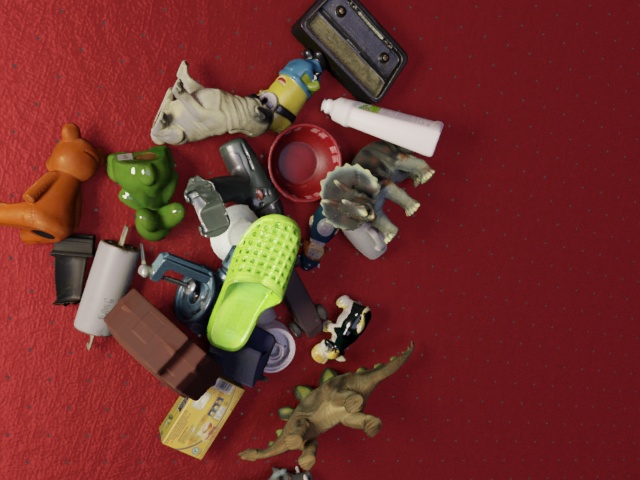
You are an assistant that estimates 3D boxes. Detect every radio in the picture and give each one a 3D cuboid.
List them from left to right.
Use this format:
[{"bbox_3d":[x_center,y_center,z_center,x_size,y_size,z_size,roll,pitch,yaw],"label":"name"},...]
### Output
[{"bbox_3d":[0.066,-0.401,1.110,0.229,0.073,0.131,40,84,-23],"label":"radio"}]

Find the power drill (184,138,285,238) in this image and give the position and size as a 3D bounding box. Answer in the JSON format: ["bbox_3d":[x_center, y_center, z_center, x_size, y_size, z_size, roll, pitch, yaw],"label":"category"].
[{"bbox_3d":[-0.149,-0.074,1.028,0.207,0.086,0.231,-35,105,-51],"label":"power drill"}]

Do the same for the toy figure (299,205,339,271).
[{"bbox_3d":[-0.004,-0.004,1.159,0.064,0.057,0.154,22,92,15],"label":"toy figure"}]

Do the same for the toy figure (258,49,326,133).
[{"bbox_3d":[-0.056,-0.296,1.076,0.089,0.082,0.180,45,78,-20],"label":"toy figure"}]

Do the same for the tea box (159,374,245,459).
[{"bbox_3d":[-0.244,0.350,1.112,0.098,0.068,0.169,36,86,-22],"label":"tea box"}]

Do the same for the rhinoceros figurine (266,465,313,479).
[{"bbox_3d":[-0.107,0.566,1.206,0.190,0.073,0.112,-5,90,-20],"label":"rhinoceros figurine"}]

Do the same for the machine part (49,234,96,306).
[{"bbox_3d":[-0.459,0.055,0.994,0.084,0.039,0.138,8,94,-28],"label":"machine part"}]

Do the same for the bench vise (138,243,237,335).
[{"bbox_3d":[-0.228,0.073,1.033,0.240,0.129,0.223,28,108,-42],"label":"bench vise"}]

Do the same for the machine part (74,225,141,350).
[{"bbox_3d":[-0.396,0.089,1.001,0.079,0.079,0.243,19,91,-24],"label":"machine part"}]

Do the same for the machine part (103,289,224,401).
[{"bbox_3d":[-0.283,0.194,0.979,0.201,0.201,0.087,36,74,19],"label":"machine part"}]

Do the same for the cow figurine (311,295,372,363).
[{"bbox_3d":[0.051,0.211,1.193,0.068,0.098,0.167,34,85,-30],"label":"cow figurine"}]

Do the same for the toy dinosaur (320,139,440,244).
[{"bbox_3d":[0.125,-0.138,1.123,0.192,0.131,0.405,34,47,-6],"label":"toy dinosaur"}]

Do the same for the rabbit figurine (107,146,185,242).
[{"bbox_3d":[-0.303,-0.072,0.988,0.121,0.159,0.170,-18,121,-27],"label":"rabbit figurine"}]

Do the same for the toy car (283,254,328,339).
[{"bbox_3d":[-0.056,0.118,1.158,0.089,0.053,0.202,-34,106,-25],"label":"toy car"}]

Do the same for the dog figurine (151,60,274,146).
[{"bbox_3d":[-0.201,-0.215,1.005,0.190,0.172,0.121,25,47,-25],"label":"dog figurine"}]

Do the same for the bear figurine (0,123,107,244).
[{"bbox_3d":[-0.466,-0.098,0.936,0.132,0.120,0.196,1,68,18],"label":"bear figurine"}]

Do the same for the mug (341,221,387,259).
[{"bbox_3d":[0.110,-0.007,1.181,0.081,0.110,0.107,-42,124,-12],"label":"mug"}]

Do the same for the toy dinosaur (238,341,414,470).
[{"bbox_3d":[0.041,0.344,1.155,0.471,0.199,0.105,-22,106,-17],"label":"toy dinosaur"}]

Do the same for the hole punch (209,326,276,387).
[{"bbox_3d":[-0.164,0.232,1.078,0.142,0.092,0.115,23,104,8],"label":"hole punch"}]
